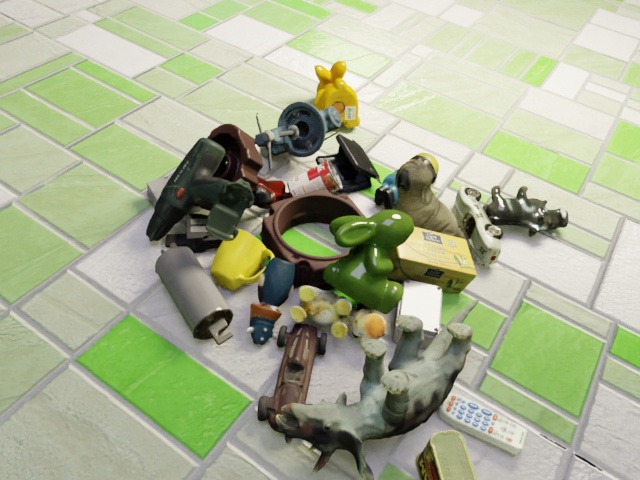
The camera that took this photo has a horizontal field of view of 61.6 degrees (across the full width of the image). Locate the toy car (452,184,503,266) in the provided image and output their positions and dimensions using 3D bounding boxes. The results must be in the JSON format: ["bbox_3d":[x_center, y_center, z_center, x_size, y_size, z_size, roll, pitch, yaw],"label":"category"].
[{"bbox_3d":[0.331,-0.035,1.147,0.056,0.073,0.202,-4,47,-11],"label":"toy car"}]

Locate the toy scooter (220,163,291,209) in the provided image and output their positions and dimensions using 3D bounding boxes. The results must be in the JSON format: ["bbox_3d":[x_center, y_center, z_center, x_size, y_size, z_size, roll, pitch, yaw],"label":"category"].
[{"bbox_3d":[-0.136,-0.113,1.159,0.135,0.075,0.184,1,22,-47],"label":"toy scooter"}]

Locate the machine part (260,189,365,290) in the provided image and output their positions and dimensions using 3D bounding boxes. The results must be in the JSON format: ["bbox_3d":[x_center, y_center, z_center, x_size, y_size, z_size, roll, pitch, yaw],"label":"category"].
[{"bbox_3d":[-0.002,-0.003,1.070,0.201,0.087,0.202,-18,50,-22],"label":"machine part"}]

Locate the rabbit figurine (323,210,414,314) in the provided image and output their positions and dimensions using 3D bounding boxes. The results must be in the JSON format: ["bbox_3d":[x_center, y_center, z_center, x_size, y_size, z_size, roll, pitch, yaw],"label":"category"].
[{"bbox_3d":[0.087,0.015,0.942,0.159,0.170,0.121,28,7,-15],"label":"rabbit figurine"}]

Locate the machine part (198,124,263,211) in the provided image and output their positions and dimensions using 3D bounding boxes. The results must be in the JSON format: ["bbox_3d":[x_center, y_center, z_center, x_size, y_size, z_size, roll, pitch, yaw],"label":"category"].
[{"bbox_3d":[-0.194,-0.142,1.086,0.179,0.056,0.179,-12,68,32],"label":"machine part"}]

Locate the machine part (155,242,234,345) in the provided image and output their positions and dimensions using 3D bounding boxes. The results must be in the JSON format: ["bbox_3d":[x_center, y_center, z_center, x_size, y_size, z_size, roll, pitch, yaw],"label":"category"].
[{"bbox_3d":[-0.227,0.092,0.957,0.079,0.079,0.243,-23,55,-26],"label":"machine part"}]

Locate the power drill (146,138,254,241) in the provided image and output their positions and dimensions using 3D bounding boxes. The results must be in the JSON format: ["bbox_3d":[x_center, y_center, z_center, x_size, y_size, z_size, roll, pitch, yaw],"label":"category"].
[{"bbox_3d":[-0.224,-0.068,1.003,0.208,0.086,0.232,29,90,48],"label":"power drill"}]

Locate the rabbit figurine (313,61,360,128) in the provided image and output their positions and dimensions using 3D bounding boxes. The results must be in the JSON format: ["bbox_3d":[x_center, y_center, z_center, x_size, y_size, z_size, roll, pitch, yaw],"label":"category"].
[{"bbox_3d":[0.026,-0.380,1.405,0.122,0.162,0.173,-13,31,-3],"label":"rabbit figurine"}]

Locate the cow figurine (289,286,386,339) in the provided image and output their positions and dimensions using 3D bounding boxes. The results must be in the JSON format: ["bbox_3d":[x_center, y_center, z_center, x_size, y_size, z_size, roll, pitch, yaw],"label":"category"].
[{"bbox_3d":[0.037,0.132,0.954,0.167,0.098,0.068,19,92,8],"label":"cow figurine"}]

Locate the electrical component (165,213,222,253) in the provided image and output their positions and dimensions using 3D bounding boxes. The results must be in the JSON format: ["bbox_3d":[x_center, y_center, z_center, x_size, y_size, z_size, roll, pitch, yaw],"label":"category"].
[{"bbox_3d":[-0.249,-0.014,1.076,0.119,0.047,0.075,1,46,-9],"label":"electrical component"}]

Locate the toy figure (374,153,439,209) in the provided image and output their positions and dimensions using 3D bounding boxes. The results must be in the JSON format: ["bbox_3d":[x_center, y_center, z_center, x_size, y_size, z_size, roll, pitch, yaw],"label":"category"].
[{"bbox_3d":[0.201,-0.133,1.214,0.180,0.089,0.082,-30,65,-33],"label":"toy figure"}]

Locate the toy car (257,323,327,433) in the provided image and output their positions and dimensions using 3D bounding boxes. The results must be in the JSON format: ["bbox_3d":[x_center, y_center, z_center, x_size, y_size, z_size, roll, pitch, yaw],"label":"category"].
[{"bbox_3d":[-0.040,0.216,0.880,0.089,0.053,0.202,9,47,6],"label":"toy car"}]

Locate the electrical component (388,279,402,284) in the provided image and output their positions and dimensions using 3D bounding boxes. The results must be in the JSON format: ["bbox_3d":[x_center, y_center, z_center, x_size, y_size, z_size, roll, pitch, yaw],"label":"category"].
[{"bbox_3d":[0.126,0.086,1.043,0.063,0.021,0.094,31,51,21],"label":"electrical component"}]

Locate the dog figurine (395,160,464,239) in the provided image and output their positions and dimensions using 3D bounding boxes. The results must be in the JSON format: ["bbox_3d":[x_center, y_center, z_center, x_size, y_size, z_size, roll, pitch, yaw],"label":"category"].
[{"bbox_3d":[0.227,-0.069,1.088,0.172,0.190,0.121,-1,47,-10],"label":"dog figurine"}]

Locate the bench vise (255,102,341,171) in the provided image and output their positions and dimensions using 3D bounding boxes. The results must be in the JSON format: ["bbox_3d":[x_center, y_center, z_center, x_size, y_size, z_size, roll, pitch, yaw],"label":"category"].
[{"bbox_3d":[-0.076,-0.234,1.196,0.224,0.128,0.240,-5,13,28],"label":"bench vise"}]

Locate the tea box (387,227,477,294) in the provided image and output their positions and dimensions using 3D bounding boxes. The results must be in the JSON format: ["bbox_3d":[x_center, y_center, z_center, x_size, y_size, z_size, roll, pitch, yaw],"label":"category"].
[{"bbox_3d":[0.207,0.035,1.042,0.169,0.068,0.098,11,46,-18],"label":"tea box"}]

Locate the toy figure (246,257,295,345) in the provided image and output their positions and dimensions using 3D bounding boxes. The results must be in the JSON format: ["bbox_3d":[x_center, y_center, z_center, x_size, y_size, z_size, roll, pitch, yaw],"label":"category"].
[{"bbox_3d":[-0.087,0.109,0.948,0.064,0.058,0.154,19,84,2],"label":"toy figure"}]

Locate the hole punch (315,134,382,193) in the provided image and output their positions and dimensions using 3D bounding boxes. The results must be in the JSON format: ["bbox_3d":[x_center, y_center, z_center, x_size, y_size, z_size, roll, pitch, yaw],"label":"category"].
[{"bbox_3d":[0.064,-0.167,1.237,0.115,0.092,0.142,10,42,-52],"label":"hole punch"}]

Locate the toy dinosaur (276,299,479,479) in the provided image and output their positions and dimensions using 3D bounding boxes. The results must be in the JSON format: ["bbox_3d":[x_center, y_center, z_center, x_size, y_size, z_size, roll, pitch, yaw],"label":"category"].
[{"bbox_3d":[0.133,0.230,0.830,0.405,0.192,0.131,-14,34,-39],"label":"toy dinosaur"}]

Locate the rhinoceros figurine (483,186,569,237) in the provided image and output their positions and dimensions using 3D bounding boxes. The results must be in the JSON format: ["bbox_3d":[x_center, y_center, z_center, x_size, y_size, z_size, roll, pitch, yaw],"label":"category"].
[{"bbox_3d":[0.451,-0.061,1.178,0.190,0.073,0.112,5,37,-12],"label":"rhinoceros figurine"}]
